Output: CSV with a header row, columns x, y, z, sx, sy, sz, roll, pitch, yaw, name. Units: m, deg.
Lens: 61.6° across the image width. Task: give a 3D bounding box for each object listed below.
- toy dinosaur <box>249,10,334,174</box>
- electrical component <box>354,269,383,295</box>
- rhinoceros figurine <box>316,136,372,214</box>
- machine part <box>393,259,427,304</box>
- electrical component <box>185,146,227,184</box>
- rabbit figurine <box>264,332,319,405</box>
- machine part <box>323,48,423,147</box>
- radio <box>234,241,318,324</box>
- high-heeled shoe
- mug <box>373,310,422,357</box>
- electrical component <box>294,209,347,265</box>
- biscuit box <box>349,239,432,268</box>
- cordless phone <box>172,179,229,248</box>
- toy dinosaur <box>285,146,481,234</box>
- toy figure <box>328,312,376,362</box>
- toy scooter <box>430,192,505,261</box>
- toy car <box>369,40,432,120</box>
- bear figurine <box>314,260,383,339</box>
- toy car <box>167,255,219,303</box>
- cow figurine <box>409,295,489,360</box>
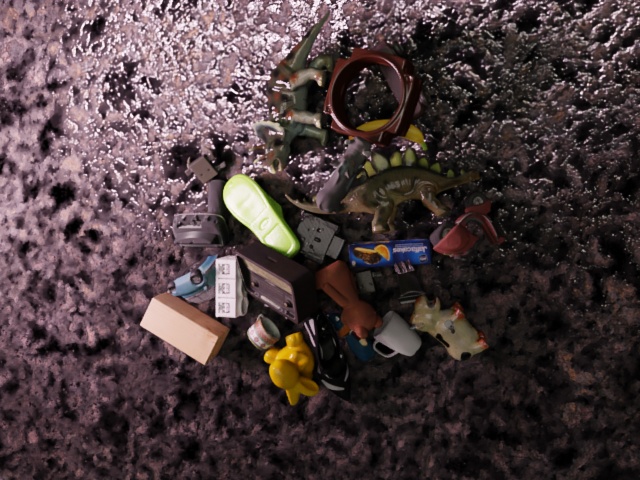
x,y,z,sx,sy,sz,roll,pitch,yaw,name
-0.071,-0.356,1.329,0.192,0.131,0.404,5,90,11,toy dinosaur
0.118,0.109,1.370,0.094,0.021,0.063,-14,92,12,electrical component
0.053,-0.150,1.237,0.073,0.112,0.190,39,105,22,rhinoceros figurine
0.216,0.108,1.314,0.084,0.039,0.138,-3,132,17,machine part
-0.307,-0.199,1.426,0.102,0.045,0.078,-38,115,15,electrical component
-0.080,0.332,1.356,0.122,0.173,0.162,-26,85,9,rabbit figurine
0.121,-0.332,1.253,0.201,0.087,0.201,22,103,22,machine part
-0.106,0.101,1.305,0.230,0.073,0.130,26,135,42,radio
0.032,0.283,1.332,0.086,0.145,0.248,-28,83,-22,high-heeled shoe
0.191,0.248,1.338,0.107,0.081,0.109,35,95,-2,mug
-0.003,-0.004,1.369,0.134,0.058,0.114,24,101,9,electrical component
0.175,0.033,1.332,0.203,0.059,0.062,-4,94,12,biscuit box
-0.317,-0.072,1.429,0.147,0.088,0.184,0,84,12,cordless phone
0.153,-0.114,1.308,0.472,0.105,0.198,-15,82,6,toy dinosaur
0.079,0.241,1.371,0.064,0.058,0.154,-41,88,30,toy figure
0.360,-0.015,1.276,0.184,0.075,0.135,-43,86,-7,toy scooter
0.192,-0.384,1.298,0.089,0.053,0.202,-30,87,33,toy car
0.058,0.152,1.321,0.132,0.120,0.195,-28,91,41,bear figurine
-0.319,0.116,1.426,0.162,0.109,0.102,-29,106,21,toy car
0.302,0.212,1.306,0.127,0.085,0.195,-40,95,13,cow figurine
